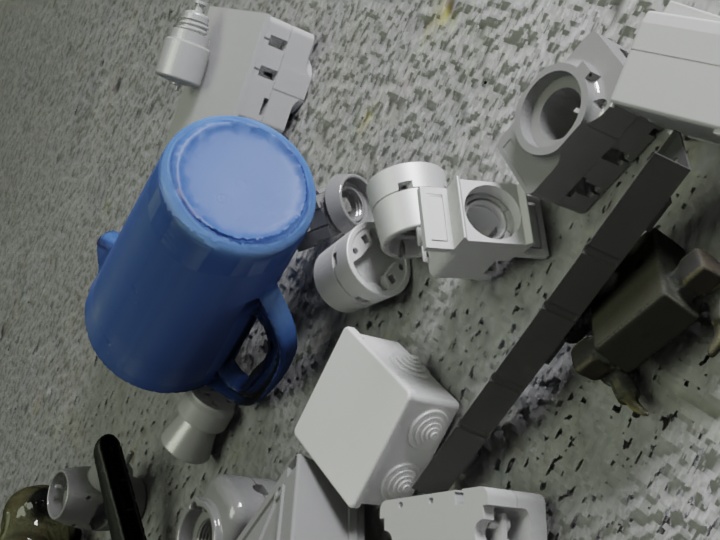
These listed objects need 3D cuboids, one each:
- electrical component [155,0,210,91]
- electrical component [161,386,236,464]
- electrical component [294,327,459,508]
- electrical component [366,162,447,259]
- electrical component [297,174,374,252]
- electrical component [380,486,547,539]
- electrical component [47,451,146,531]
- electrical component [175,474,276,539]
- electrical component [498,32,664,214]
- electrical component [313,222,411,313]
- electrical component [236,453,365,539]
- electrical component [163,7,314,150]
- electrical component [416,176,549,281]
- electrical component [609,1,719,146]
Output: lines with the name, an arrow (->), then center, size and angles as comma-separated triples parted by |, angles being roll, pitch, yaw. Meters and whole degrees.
electrical component -> -0.148, -0.193, 0.926 | 0.040, 0.040, 0.078 | 21, 94, 53
electrical component -> -0.134, 0.126, 0.894 | 0.055, 0.045, 0.045 | -60, 39, 18
electrical component -> 0.011, 0.099, 0.715 | 0.100, 0.048, 0.099 | 43, 112, 50
electrical component -> 0.035, -0.039, 0.729 | 0.055, 0.055, 0.047 | -34, 56, 41
electrical component -> -0.021, -0.044, 0.802 | 0.055, 0.066, 0.048 | -18, 98, 39
electrical component -> 0.062, 0.157, 0.623 | 0.089, 0.056, 0.050 | -22, 61, 47
electrical component -> -0.229, 0.192, 0.966 | 0.079, 0.077, 0.043 | -59, 39, 19
electrical component -> -0.100, 0.204, 0.810 | 0.054, 0.059, 0.095 | 42, 111, 50
electrical component -> 0.128, -0.085, 0.623 | 0.089, 0.056, 0.050 | -50, 43, 29
electrical component -> 0.000, 0.000, 0.760 | 0.047, 0.055, 0.055 | -30, 55, 48
electrical component -> -0.047, 0.199, 0.715 | 0.108, 0.056, 0.108 | -56, 15, 23
electrical component -> -0.112, -0.128, 0.943 | 0.105, 0.060, 0.186 | 25, 97, 53
electrical component -> 0.071, -0.023, 0.665 | 0.063, 0.081, 0.042 | 126, 144, -60
electrical component -> 0.188, -0.095, 0.545 | 0.096, 0.062, 0.061 | 30, 102, 52
